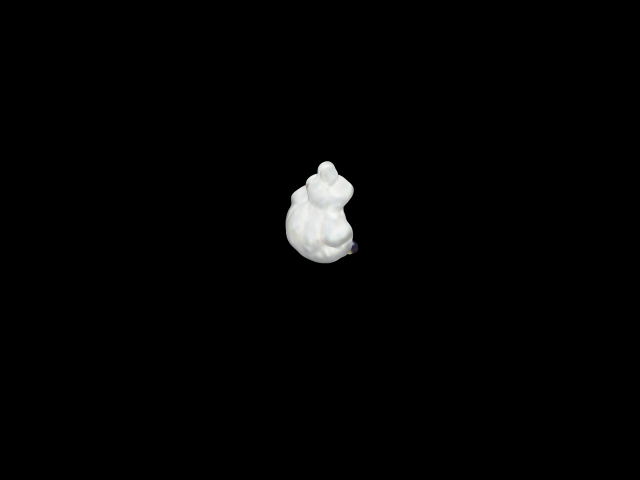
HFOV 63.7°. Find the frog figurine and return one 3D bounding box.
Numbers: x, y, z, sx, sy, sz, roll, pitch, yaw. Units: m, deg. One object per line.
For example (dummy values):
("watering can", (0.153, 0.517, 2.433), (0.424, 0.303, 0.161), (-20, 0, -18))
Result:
("frog figurine", (0.003, -0.043, 0.850), (0.123, 0.140, 0.156), (-21, -33, -15))
